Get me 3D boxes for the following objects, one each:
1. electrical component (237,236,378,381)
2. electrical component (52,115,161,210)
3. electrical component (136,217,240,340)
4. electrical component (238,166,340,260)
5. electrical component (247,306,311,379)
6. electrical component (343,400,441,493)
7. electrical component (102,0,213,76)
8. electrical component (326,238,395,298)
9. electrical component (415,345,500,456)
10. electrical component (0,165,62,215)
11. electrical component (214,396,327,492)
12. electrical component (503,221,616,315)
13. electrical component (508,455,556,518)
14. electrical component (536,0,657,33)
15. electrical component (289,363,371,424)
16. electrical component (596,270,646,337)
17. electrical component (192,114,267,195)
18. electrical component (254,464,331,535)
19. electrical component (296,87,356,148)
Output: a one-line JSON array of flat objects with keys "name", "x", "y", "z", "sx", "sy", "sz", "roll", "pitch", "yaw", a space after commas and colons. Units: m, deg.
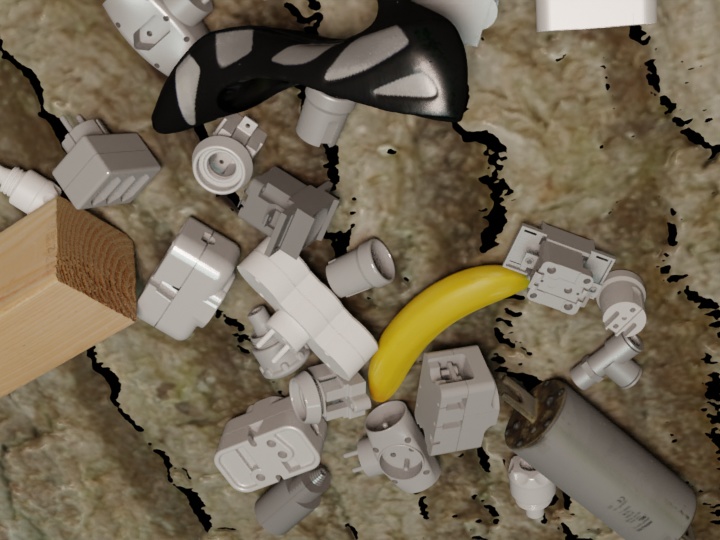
[{"name": "electrical component", "x": -0.055, "y": 0.045, "z": 0.905, "sx": 0.073, "sy": 0.052, "sz": 0.138, "roll": -46, "pitch": 107, "yaw": -14}, {"name": "electrical component", "x": -0.213, "y": -0.094, "z": 0.863, "sx": 0.047, "sy": 0.066, "sz": 0.076, "roll": -42, "pitch": 78, "yaw": 27}, {"name": "electrical component", "x": -0.145, "y": 0.010, "z": 0.918, "sx": 0.059, "sy": 0.053, "sz": 0.095, "roll": 32, "pitch": 120, "yaw": -11}, {"name": "electrical component", "x": -0.059, "y": -0.048, "z": 0.859, "sx": 0.064, "sy": 0.081, "sz": 0.042, "roll": 32, "pitch": 122, "yaw": 11}, {"name": "electrical component", "x": -0.076, "y": 0.061, "z": 0.945, "sx": 0.048, "sy": 0.048, "sz": 0.062, "roll": -23, "pitch": 108, "yaw": 21}, {"name": "electrical component", "x": 0.024, "y": 0.168, "z": 0.994, "sx": 0.079, "sy": 0.044, "sz": 0.077, "roll": -20, "pitch": 116, "yaw": 19}, {"name": "electrical component", "x": -0.137, "y": -0.194, "z": 0.799, "sx": 0.079, "sy": 0.043, "sz": 0.077, "roll": -35, "pitch": 111, "yaw": 25}, {"name": "electrical component", "x": 0.000, "y": 0.000, "z": 0.899, "sx": 0.046, "sy": 0.040, "sz": 0.040, "roll": -23, "pitch": 115, "yaw": 26}, {"name": "electrical component", "x": 0.085, "y": 0.113, "z": 0.932, "sx": 0.056, "sy": 0.050, "sz": 0.089, "roll": -8, "pitch": 136, "yaw": -13}, {"name": "electrical component", "x": -0.284, "y": -0.070, "z": 0.902, "sx": 0.061, "sy": 0.035, "sz": 0.035, "roll": 33, "pitch": 120, "yaw": -9}, {"name": "electrical component", "x": -0.081, "y": 0.157, "z": 0.993, "sx": 0.095, "sy": 0.059, "sz": 0.053, "roll": -24, "pitch": 115, "yaw": 20}, {"name": "electrical component", "x": 0.159, "y": 0.000, "z": 0.861, "sx": 0.081, "sy": 0.063, "sz": 0.042, "roll": 19, "pitch": 121, "yaw": -3}, {"name": "electrical component", "x": 0.160, "y": 0.201, "z": 0.994, "sx": 0.043, "sy": 0.043, "sz": 0.062, "roll": -3, "pitch": 121, "yaw": 10}, {"name": "electrical component", "x": 0.154, "y": -0.190, "z": 0.715, "sx": 0.078, "sy": 0.113, "sz": 0.057, "roll": -2, "pitch": 102, "yaw": 10}, {"name": "electrical component", "x": -0.030, "y": 0.108, "z": 0.952, "sx": 0.055, "sy": 0.066, "sz": 0.048, "roll": -13, "pitch": 124, "yaw": -22}, {"name": "electrical component", "x": 0.215, "y": 0.028, "z": 0.880, "sx": 0.040, "sy": 0.046, "sz": 0.040, "roll": 4, "pitch": 121, "yaw": 6}, {"name": "electrical component", "x": -0.105, "y": -0.090, "z": 0.850, "sx": 0.048, "sy": 0.055, "sz": 0.066, "roll": 34, "pitch": 120, "yaw": -12}, {"name": "electrical component", "x": -0.060, "y": 0.216, "z": 1.035, "sx": 0.043, "sy": 0.043, "sz": 0.081, "roll": 38, "pitch": 118, "yaw": -14}, {"name": "electrical component", "x": -0.027, "y": -0.123, "z": 0.829, "sx": 0.040, "sy": 0.040, "sz": 0.046, "roll": 21, "pitch": 127, "yaw": -4}]
